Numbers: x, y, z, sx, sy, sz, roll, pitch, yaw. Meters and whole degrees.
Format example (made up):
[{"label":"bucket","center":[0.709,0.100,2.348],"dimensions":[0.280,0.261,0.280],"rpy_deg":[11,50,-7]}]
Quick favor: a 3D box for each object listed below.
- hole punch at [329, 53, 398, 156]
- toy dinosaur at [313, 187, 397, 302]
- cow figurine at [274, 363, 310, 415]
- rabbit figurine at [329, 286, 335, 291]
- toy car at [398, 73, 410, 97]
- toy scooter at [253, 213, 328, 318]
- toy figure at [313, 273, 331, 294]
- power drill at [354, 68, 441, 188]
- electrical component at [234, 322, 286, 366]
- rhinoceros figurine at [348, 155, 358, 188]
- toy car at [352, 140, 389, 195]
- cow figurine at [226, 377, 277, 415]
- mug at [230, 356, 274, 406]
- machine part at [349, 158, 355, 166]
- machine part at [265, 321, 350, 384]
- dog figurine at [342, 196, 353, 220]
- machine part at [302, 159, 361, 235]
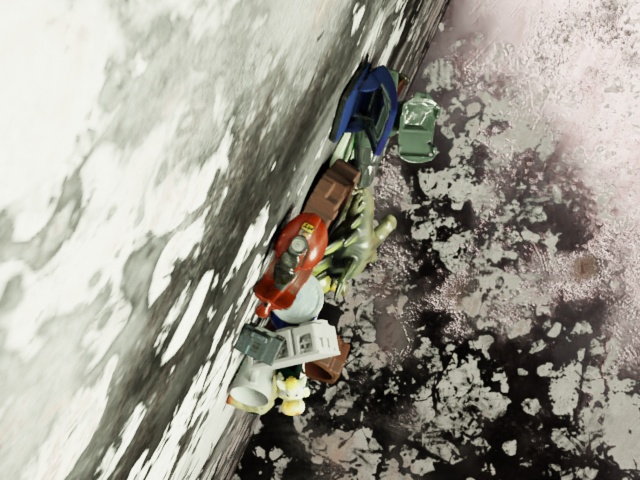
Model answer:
[{"label":"hole punch","center":[0.081,-0.213,0.873],"dimensions":[0.142,0.092,0.116],"rpy_deg":[103,9,-56]},{"label":"toy dinosaur","center":[0.065,0.010,1.068],"dimensions":[0.198,0.105,0.470],"rpy_deg":[-53,163,-31]},{"label":"cow figurine","center":[-0.057,0.271,1.088],"dimensions":[0.167,0.068,0.098],"rpy_deg":[-112,-162,-66]},{"label":"rabbit figurine","center":[0.020,0.077,1.598],"dimensions":[0.162,0.122,0.173],"rpy_deg":[-59,158,17]},{"label":"toy car","center":[0.183,-0.372,1.429],"dimensions":[0.089,0.053,0.202],"rpy_deg":[-54,177,-9]},{"label":"toy scooter","center":[-0.052,0.048,0.812],"dimensions":[0.183,0.075,0.135],"rpy_deg":[-62,176,26]},{"label":"toy figure","center":[-0.014,0.099,1.346],"dimensions":[0.180,0.082,0.089],"rpy_deg":[148,-54,-68]},{"label":"power drill","center":[0.127,-0.188,0.963],"dimensions":[0.207,0.086,0.231],"rpy_deg":[-135,-132,-68]},{"label":"electrical component","center":[-0.101,0.176,0.906],"dimensions":[0.119,0.075,0.047],"rpy_deg":[111,3,-87]},{"label":"rhinoceros figurine","center":[0.097,-0.194,1.317],"dimensions":[0.190,0.073,0.112],"rpy_deg":[-52,155,-62]},{"label":"toy car","center":[0.121,-0.212,1.427],"dimensions":[0.056,0.073,0.201],"rpy_deg":[111,4,-82]},{"label":"cow figurine","center":[-0.116,0.324,1.205],"dimensions":[0.085,0.127,0.195],"rpy_deg":[-63,174,14]},{"label":"mug","center":[-0.130,0.263,1.085],"dimensions":[0.109,0.081,0.107],"rpy_deg":[97,3,-46]},{"label":"machine part","center":[0.044,-0.111,1.116],"dimensions":[0.139,0.039,0.084],"rpy_deg":[-49,168,22]},{"label":"machine part","center":[-0.038,0.256,1.276],"dimensions":[0.201,0.201,0.087],"rpy_deg":[106,8,-64]},{"label":"dog figurine","center":[0.055,-0.071,1.421],"dimensions":[0.121,0.172,0.190],"rpy_deg":[-27,156,14]},{"label":"machine part","center":[0.015,-0.064,1.003],"dimensions":[0.179,0.056,0.179],"rpy_deg":[-59,176,-7]}]
